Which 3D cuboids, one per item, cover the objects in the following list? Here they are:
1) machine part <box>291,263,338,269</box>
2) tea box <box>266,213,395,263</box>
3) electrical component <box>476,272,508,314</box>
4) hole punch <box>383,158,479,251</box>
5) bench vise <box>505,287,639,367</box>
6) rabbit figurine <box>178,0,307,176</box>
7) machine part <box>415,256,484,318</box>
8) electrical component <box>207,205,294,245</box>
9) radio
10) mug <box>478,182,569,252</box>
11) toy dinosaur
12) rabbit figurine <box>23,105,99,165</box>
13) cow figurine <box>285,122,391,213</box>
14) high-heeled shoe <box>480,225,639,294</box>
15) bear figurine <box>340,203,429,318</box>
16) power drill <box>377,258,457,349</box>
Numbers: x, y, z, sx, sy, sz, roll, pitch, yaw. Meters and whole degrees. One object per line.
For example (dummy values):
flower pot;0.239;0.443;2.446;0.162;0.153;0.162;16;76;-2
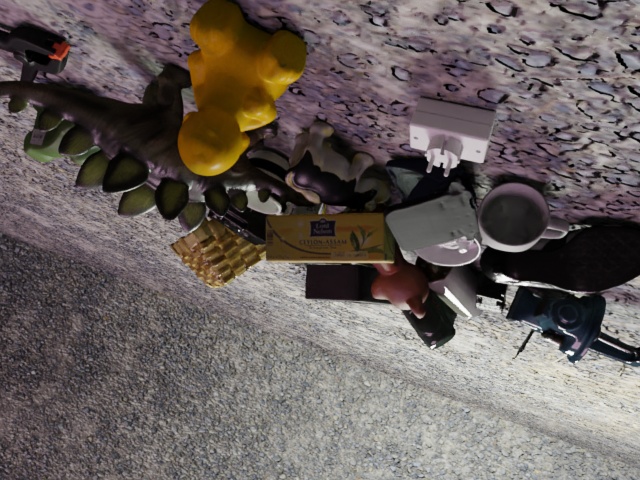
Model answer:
machine part;0.005;0.029;1.126;0.139;0.084;0.039;3;130;15
tea box;0.017;-0.001;0.766;0.170;0.068;0.098;-1;177;15
electrical component;0.305;0.088;0.945;0.048;0.075;0.119;13;163;20
hole punch;0.149;-0.054;0.719;0.116;0.092;0.142;-12;143;17
bench vise;0.448;0.160;0.916;0.241;0.129;0.223;24;162;14
rabbit figurine;-0.110;-0.145;0.588;0.122;0.173;0.162;23;158;-18
machine part;0.242;0.076;0.973;0.079;0.079;0.243;4;155;43
electrical component;-0.106;-0.057;0.922;0.134;0.115;0.058;31;163;-28
radio;0.076;0.095;1.094;0.131;0.073;0.229;-2;169;32
mug;0.258;-0.021;0.693;0.110;0.080;0.107;4;171;13
toy dinosaur;-0.225;-0.129;0.721;0.471;0.198;0.105;23;159;-11
rabbit figurine;-0.389;-0.185;0.932;0.159;0.121;0.170;1;172;31
cow figurine;0.030;-0.078;0.742;0.167;0.098;0.068;32;153;-29
high-heeled shoe;0.346;0.022;0.747;0.249;0.086;0.145;-8;-177;27
bear figurine;0.093;0.040;0.877;0.132;0.120;0.195;-20;106;19
power drill;0.187;0.101;1.030;0.232;0.086;0.207;58;-172;26
